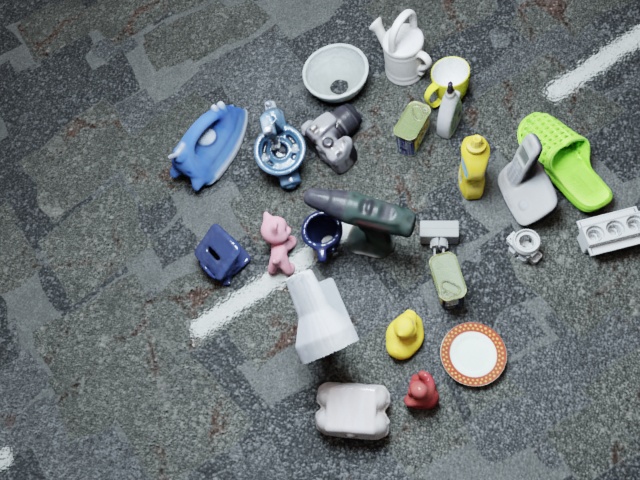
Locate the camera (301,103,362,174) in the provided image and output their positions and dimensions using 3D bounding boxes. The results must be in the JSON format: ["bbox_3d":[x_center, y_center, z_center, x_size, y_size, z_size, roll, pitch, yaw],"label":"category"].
[{"bbox_3d":[0.042,-0.258,1.368,0.137,0.101,0.143,-41,67,-6],"label":"camera"}]

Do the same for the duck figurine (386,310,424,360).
[{"bbox_3d":[0.172,0.191,1.173,0.077,0.086,0.105,21,74,18],"label":"duck figurine"}]

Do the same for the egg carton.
[{"bbox_3d":[0.066,0.341,1.143,0.150,0.069,0.107,0,69,11],"label":"egg carton"}]

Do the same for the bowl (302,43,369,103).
[{"bbox_3d":[0.044,-0.406,1.441,0.167,0.075,0.167,-4,68,10],"label":"bowl"}]

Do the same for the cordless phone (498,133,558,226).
[{"bbox_3d":[0.440,-0.126,1.192,0.094,0.185,0.147,-22,66,2],"label":"cordless phone"}]

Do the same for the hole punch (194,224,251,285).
[{"bbox_3d":[-0.229,0.034,1.311,0.101,0.091,0.108,-44,67,-8],"label":"hole punch"}]

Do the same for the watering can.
[{"bbox_3d":[0.192,-0.470,1.372,0.172,0.194,0.101,17,73,17],"label":"watering can"}]

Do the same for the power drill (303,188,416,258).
[{"bbox_3d":[0.089,-0.036,1.212,0.229,0.209,0.076,10,71,15],"label":"power drill"}]

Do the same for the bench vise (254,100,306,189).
[{"bbox_3d":[-0.115,-0.244,1.328,0.121,0.220,0.207,-32,66,-2],"label":"bench vise"}]

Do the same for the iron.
[{"bbox_3d":[-0.274,-0.257,1.408,0.118,0.142,0.258,28,76,20],"label":"iron"}]

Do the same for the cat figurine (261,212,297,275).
[{"bbox_3d":[-0.097,0.004,1.282,0.067,0.118,0.128,-4,68,10],"label":"cat figurine"}]

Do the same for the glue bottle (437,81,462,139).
[{"bbox_3d":[0.294,-0.304,1.297,0.037,0.173,0.078,26,76,20],"label":"glue bottle"}]

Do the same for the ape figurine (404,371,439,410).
[{"bbox_3d":[0.196,0.297,1.123,0.078,0.092,0.076,-38,67,-5],"label":"ape figurine"}]

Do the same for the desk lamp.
[{"bbox_3d":[-0.003,0.155,1.152,0.118,0.214,0.203,-24,66,1],"label":"desk lamp"}]

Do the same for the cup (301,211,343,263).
[{"bbox_3d":[0.012,0.005,1.273,0.091,0.095,0.118,-5,68,9],"label":"cup"}]
